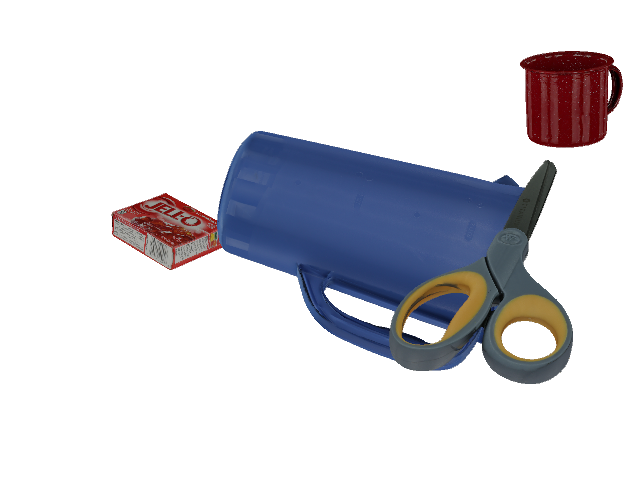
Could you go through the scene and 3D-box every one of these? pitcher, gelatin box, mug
[{"bbox_3d":[0.039,-0.001,0.883,0.243,0.145,0.149,16,18,9],"label":"pitcher"},{"bbox_3d":[-0.151,-0.011,1.055,0.089,0.030,0.073,28,34,31],"label":"gelatin box"},{"bbox_3d":[0.264,-0.148,1.103,0.117,0.081,0.093,-16,24,-25],"label":"mug"}]

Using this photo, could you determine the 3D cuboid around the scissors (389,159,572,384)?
[{"bbox_3d":[0.113,0.014,0.563,0.096,0.016,0.201,23,42,32],"label":"scissors"}]
